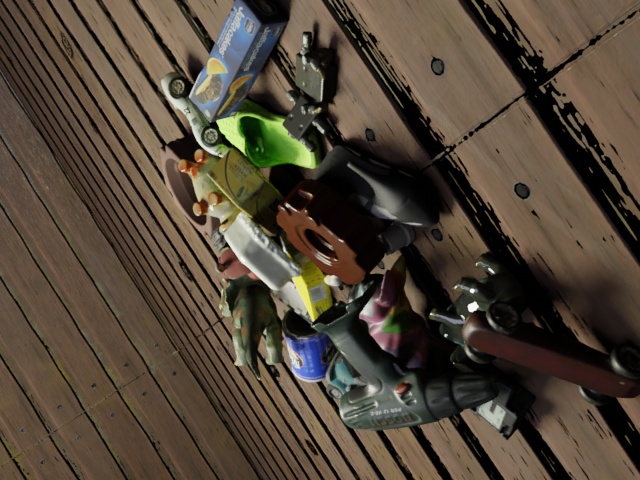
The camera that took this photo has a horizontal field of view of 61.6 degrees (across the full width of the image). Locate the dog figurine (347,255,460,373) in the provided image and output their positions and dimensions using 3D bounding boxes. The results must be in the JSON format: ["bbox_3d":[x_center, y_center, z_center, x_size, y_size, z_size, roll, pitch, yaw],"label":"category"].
[{"bbox_3d":[0.137,0.137,0.811,0.192,0.108,0.219,5,110,26],"label":"dog figurine"}]

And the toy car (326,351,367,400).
[{"bbox_3d":[0.091,0.287,1.049,0.103,0.109,0.161,-15,115,43],"label":"toy car"}]

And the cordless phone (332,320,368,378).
[{"bbox_3d":[0.114,0.170,0.935,0.184,0.089,0.146,-19,101,50],"label":"cordless phone"}]

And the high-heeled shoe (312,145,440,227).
[{"bbox_3d":[0.071,-0.068,0.784,0.145,0.086,0.249,31,176,-14],"label":"high-heeled shoe"}]

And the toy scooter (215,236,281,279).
[{"bbox_3d":[-0.149,0.045,1.116,0.184,0.135,0.075,109,138,-75],"label":"toy scooter"}]

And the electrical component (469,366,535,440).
[{"bbox_3d":[0.259,0.221,0.763,0.075,0.048,0.119,34,144,37],"label":"electrical component"}]

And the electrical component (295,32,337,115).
[{"bbox_3d":[-0.009,-0.224,0.745,0.078,0.045,0.102,44,149,22],"label":"electrical component"}]

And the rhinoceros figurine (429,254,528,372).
[{"bbox_3d":[0.210,0.104,0.707,0.112,0.073,0.190,35,144,18],"label":"rhinoceros figurine"}]

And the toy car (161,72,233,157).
[{"bbox_3d":[-0.236,-0.241,1.053,0.201,0.056,0.073,56,-166,4],"label":"toy car"}]

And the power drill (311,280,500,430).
[{"bbox_3d":[0.099,0.161,0.739,0.232,0.086,0.207,-32,98,32],"label":"power drill"}]

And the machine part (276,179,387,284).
[{"bbox_3d":[0.012,-0.007,0.788,0.179,0.056,0.179,35,160,15],"label":"machine part"}]

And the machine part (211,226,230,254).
[{"bbox_3d":[-0.188,-0.020,1.162,0.039,0.139,0.084,-15,104,26],"label":"machine part"}]

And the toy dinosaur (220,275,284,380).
[{"bbox_3d":[-0.143,0.159,1.160,0.405,0.131,0.192,180,76,-77],"label":"toy dinosaur"}]

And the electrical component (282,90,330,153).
[{"bbox_3d":[-0.027,-0.181,0.812,0.094,0.021,0.063,49,118,17],"label":"electrical component"}]

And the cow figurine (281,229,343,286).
[{"bbox_3d":[-0.004,-0.003,0.935,0.168,0.068,0.098,35,129,32],"label":"cow figurine"}]

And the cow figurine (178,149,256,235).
[{"bbox_3d":[-0.193,-0.081,1.079,0.085,0.127,0.195,-31,76,30],"label":"cow figurine"}]

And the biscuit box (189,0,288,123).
[{"bbox_3d":[-0.127,-0.270,0.813,0.059,0.063,0.202,51,134,10],"label":"biscuit box"}]

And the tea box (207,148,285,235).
[{"bbox_3d":[-0.116,-0.082,0.963,0.098,0.068,0.169,46,-178,21],"label":"tea box"}]

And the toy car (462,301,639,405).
[{"bbox_3d":[0.263,0.126,0.606,0.202,0.053,0.089,17,138,8],"label":"toy car"}]

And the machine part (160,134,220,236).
[{"bbox_3d":[-0.274,-0.125,1.233,0.201,0.087,0.201,45,151,24],"label":"machine part"}]
